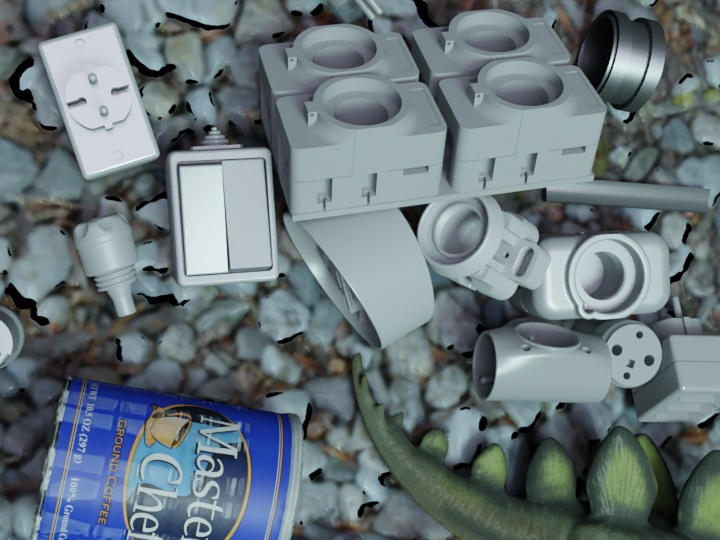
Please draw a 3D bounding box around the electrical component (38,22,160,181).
[{"bbox_3d":[-0.152,-0.099,0.629,0.047,0.076,0.083,-19,97,-11],"label":"electrical component"}]

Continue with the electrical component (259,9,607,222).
[{"bbox_3d":[0.040,-0.098,0.648,0.186,0.105,0.060,-8,136,-12],"label":"electrical component"}]

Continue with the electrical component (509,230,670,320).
[{"bbox_3d":[0.152,0.003,0.709,0.095,0.059,0.053,-3,94,-12],"label":"electrical component"}]

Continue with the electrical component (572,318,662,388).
[{"bbox_3d":[0.170,0.053,0.717,0.045,0.055,0.045,-1,93,-12],"label":"electrical component"}]

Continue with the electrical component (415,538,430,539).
[{"bbox_3d":[0.050,0.222,0.706,0.043,0.043,0.081,-34,99,-9],"label":"electrical component"}]

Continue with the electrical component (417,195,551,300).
[{"bbox_3d":[0.072,-0.018,0.671,0.057,0.078,0.058,27,87,-51],"label":"electrical component"}]

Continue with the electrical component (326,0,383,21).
[{"bbox_3d":[-0.014,-0.185,0.654,0.043,0.077,0.079,-41,101,-8],"label":"electrical component"}]

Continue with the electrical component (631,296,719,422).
[{"bbox_3d":[0.216,0.056,0.727,0.047,0.065,0.076,2,63,-13],"label":"electrical component"}]

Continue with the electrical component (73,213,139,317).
[{"bbox_3d":[-0.151,-0.002,0.656,0.035,0.035,0.061,-17,99,-11],"label":"electrical component"}]

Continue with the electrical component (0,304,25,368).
[{"bbox_3d":[-0.221,0.041,0.636,0.040,0.046,0.040,-1,93,-12],"label":"electrical component"}]

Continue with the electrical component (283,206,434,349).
[{"bbox_3d":[0.000,0.000,0.657,0.064,0.099,0.099,-23,98,-17],"label":"electrical component"}]

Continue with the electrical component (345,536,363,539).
[{"bbox_3d":[-0.056,0.223,0.659,0.150,0.089,0.061,-11,96,-12],"label":"electrical component"}]

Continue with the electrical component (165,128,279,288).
[{"bbox_3d":[-0.085,-0.039,0.654,0.062,0.061,0.096,-4,94,-12],"label":"electrical component"}]

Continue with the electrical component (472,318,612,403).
[{"bbox_3d":[0.110,0.055,0.693,0.077,0.079,0.044,3,109,-14],"label":"electrical component"}]
